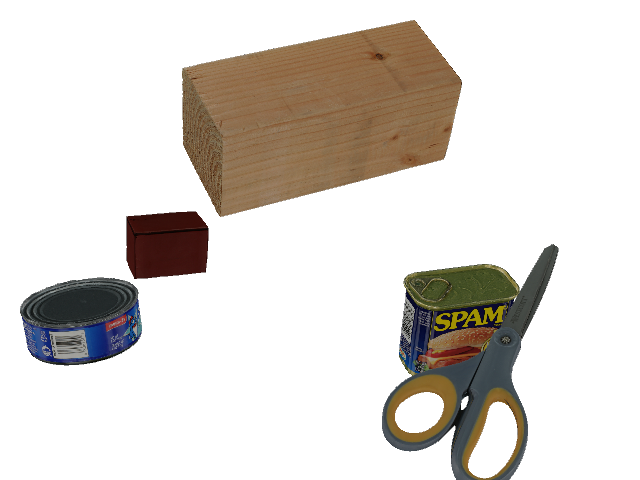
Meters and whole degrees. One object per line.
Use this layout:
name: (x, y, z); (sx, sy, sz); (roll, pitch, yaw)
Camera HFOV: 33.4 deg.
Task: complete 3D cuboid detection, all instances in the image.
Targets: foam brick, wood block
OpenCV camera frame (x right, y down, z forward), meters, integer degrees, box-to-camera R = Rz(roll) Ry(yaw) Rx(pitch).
foam brick: (-0.160, 0.004, 1.113); (0.078, 0.051, 0.053); (-5, 23, -18)
wood block: (-0.001, -0.103, 0.873); (0.205, 0.091, 0.090); (-15, -38, -19)

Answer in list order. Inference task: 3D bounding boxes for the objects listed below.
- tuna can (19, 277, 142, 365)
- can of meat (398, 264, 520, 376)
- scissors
tuna can: (-0.175, 0.059, 0.786); (0.086, 0.034, 0.086); (-4, 20, 1)
can of meat: (0.124, 0.075, 0.975); (0.102, 0.084, 0.057); (-6, 32, -17)
scissors: (0.097, 0.069, 0.677); (0.096, 0.201, 0.016); (7, -44, 10)
